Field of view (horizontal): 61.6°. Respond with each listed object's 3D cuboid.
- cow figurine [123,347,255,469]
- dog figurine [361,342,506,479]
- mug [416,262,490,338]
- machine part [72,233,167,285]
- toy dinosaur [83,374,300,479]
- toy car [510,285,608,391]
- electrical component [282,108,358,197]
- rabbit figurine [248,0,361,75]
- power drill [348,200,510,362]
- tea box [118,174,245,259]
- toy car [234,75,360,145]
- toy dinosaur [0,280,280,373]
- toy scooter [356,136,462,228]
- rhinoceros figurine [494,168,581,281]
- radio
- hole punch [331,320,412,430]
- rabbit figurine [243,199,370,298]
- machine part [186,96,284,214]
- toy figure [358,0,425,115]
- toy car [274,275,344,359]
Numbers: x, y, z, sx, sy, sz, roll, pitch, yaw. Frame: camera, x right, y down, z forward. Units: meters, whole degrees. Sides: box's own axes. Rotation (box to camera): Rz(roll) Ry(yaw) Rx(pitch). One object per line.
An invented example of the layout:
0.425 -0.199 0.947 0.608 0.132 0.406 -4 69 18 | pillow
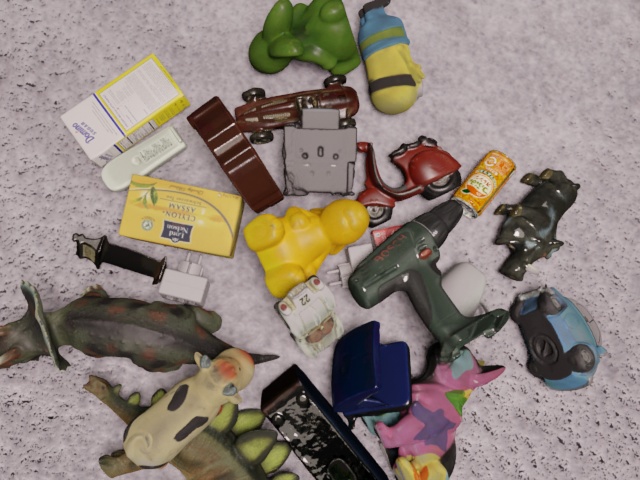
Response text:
-0.169 0.213 0.702 0.195 0.127 0.085 -40 82 -14 | cow figurine
0.187 0.263 0.809 0.219 0.108 0.191 -30 87 -8 | dog figurine
0.221 0.095 0.839 0.110 0.080 0.107 34 76 5 | mug
-0.304 0.028 0.818 0.139 0.084 0.039 19 57 -11 | machine part
-0.144 0.338 0.783 0.471 0.105 0.198 41 80 -4 | toy dinosaur
0.380 0.147 0.841 0.103 0.109 0.161 -12 73 -28 | toy car
-0.002 -0.133 0.825 0.115 0.058 0.134 -1 100 -6 | electrical component
-0.033 -0.303 0.836 0.170 0.159 0.121 -19 96 10 | rabbit figurine
0.173 0.056 0.775 0.232 0.086 0.207 -30 65 -15 | power drill
-0.209 -0.034 0.828 0.170 0.068 0.098 10 84 -3 | tea box
-0.035 -0.211 0.865 0.202 0.053 0.089 -9 89 -6 | toy car
-0.258 0.131 0.749 0.405 0.192 0.131 5 87 -2 | toy dinosaur
0.126 -0.112 0.856 0.184 0.075 0.135 -24 86 -1 | toy scooter
0.344 -0.025 0.866 0.112 0.073 0.190 35 82 -11 | rhinoceros figurine
0.010 0.296 0.779 0.073 0.131 0.229 -41 89 -5 | radio
0.062 0.188 0.774 0.116 0.092 0.142 -21 49 27 | hole punch
-0.002 -0.002 0.795 0.173 0.162 0.122 -27 85 16 | rabbit figurine
-0.122 -0.121 0.788 0.056 0.179 0.179 -35 88 -2 | machine part
0.107 -0.292 0.867 0.089 0.082 0.180 -21 93 10 | toy figure
-0.011 0.114 0.766 0.073 0.201 0.056 -37 63 -11 | toy car
